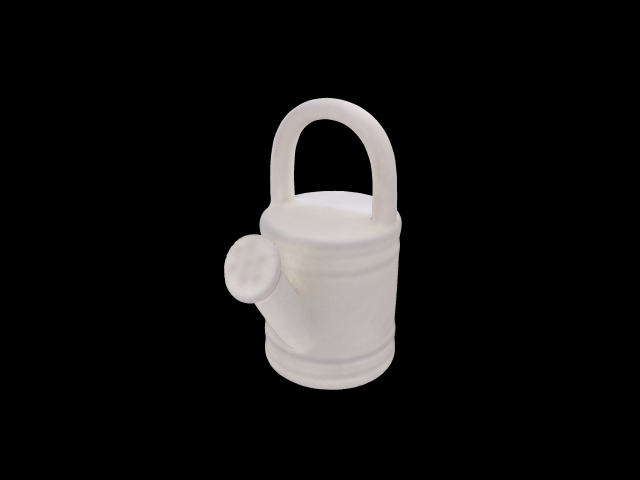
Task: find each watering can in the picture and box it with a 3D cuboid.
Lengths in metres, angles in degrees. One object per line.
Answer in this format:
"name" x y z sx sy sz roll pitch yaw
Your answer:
"watering can" 0.006 0.002 0.399 0.100 0.194 0.173 4 25 10
